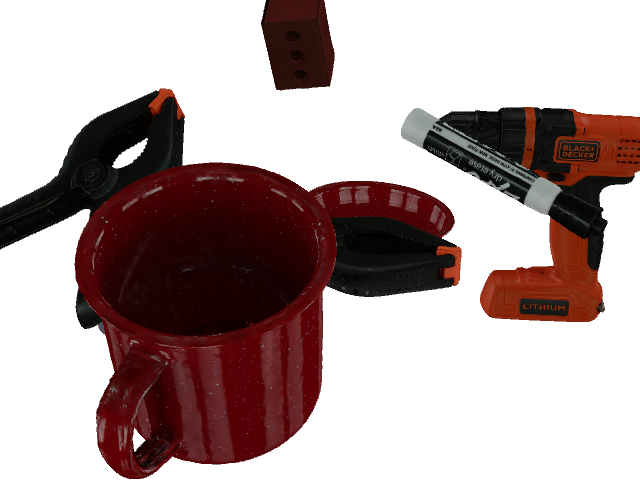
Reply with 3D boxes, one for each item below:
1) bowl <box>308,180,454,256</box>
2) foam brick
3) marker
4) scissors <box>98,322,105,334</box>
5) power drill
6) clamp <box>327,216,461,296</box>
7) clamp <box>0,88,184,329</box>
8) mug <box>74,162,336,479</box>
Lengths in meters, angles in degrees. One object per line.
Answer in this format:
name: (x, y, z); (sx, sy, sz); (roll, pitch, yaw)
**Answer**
bowl: (0.057, -0.008, 1.121); (0.162, 0.055, 0.162); (5, 26, -2)
foam brick: (-0.020, -0.183, 0.971); (0.053, 0.051, 0.078); (-3, -43, 10)
marker: (0.097, -0.035, 0.569); (0.121, 0.020, 0.020); (32, 12, 21)
scissors: (-0.103, 0.081, 0.983); (0.202, 0.016, 0.096); (9, 29, 4)
power drill: (0.182, -0.023, 0.914); (0.184, 0.188, 0.057); (4, 28, 4)
clamp: (0.005, 0.002, 0.832); (0.210, 0.036, 0.164); (4, 29, 9)
clamp: (-0.154, -0.032, 0.694); (0.120, 0.171, 0.039); (20, -28, 15)
mug: (-0.045, 0.038, 0.398); (0.093, 0.081, 0.117); (16, 47, 17)
